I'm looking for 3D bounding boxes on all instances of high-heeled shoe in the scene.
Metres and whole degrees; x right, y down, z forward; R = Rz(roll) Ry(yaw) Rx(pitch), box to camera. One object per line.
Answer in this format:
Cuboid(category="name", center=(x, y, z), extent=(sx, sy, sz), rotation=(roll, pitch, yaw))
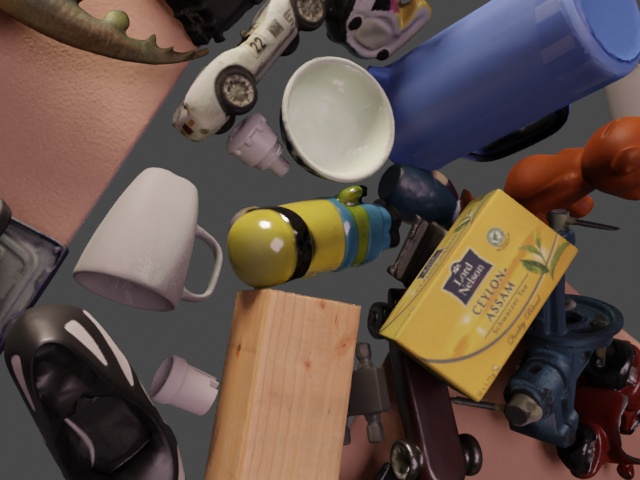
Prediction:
Cuboid(category="high-heeled shoe", center=(-0.143, 0.157, 0.384), extent=(0.086, 0.145, 0.248), rotation=(-30, 95, -25))

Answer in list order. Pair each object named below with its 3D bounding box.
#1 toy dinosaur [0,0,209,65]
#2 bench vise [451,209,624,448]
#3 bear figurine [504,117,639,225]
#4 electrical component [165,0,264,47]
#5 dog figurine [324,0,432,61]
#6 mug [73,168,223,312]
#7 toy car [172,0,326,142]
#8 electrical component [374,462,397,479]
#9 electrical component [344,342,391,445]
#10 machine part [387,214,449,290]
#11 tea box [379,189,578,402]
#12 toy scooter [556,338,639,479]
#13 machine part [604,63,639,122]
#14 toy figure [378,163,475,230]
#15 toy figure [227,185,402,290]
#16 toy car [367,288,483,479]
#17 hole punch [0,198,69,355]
Cuboid(category="toy dinosaur", center=(-0.309, -0.237, 0.378), extent=(0.471, 0.105, 0.198), rotation=(34, 66, -23))
Cuboid(category="bench vise", center=(0.252, 0.090, 0.591), extent=(0.223, 0.129, 0.240), rotation=(-17, 109, -34))
Cuboid(category="bear figurine", center=(0.313, -0.064, 0.609), extent=(0.132, 0.196, 0.120), rotation=(48, 63, -15))
Cuboid(category="electrical component", center=(-0.096, -0.265, 0.488), extent=(0.134, 0.058, 0.114), rotation=(-58, 135, -18))
Cuboid(category="dog figurine", center=(0.053, -0.326, 0.569), extent=(0.108, 0.191, 0.219), rotation=(8, 49, -43))
Cuboid(category="mug", center=(-0.131, 0.000, 0.447), extent=(0.109, 0.081, 0.107), rotation=(20, 66, -18))
Cuboid(category="toy car", center=(-0.062, -0.172, 0.504), extent=(0.056, 0.073, 0.202), rotation=(41, 68, -18))
Cuboid(category="electrical component", center=(0.086, 0.268, 0.537), extent=(0.119, 0.048, 0.075), rotation=(44, 67, -15))
Cuboid(category="electrical component", center=(0.034, 0.148, 0.520), extent=(0.021, 0.063, 0.094), rotation=(17, 62, -56))
Cuboid(category="machine part", center=(0.129, 0.032, 0.571), extent=(0.138, 0.039, 0.084), rotation=(34, 75, -37))
Cuboid(category="tea box", center=(0.145, 0.049, 0.503), extent=(0.098, 0.068, 0.169), rotation=(35, 83, -4))
Cuboid(category="toy scooter", center=(0.366, 0.222, 0.668), extent=(0.135, 0.075, 0.184), rotation=(42, 68, -22))
Cuboid(category="machine part", center=(0.458, -0.160, 0.759), extent=(0.079, 0.079, 0.243), rotation=(-11, 89, -27))
Cuboid(category="toy figure", center=(0.138, -0.035, 0.593), extent=(0.154, 0.064, 0.058), rotation=(24, 56, -22))
Cuboid(category="toy figure", center=(-0.001, -0.005, 0.505), extent=(0.180, 0.089, 0.082), rotation=(-8, 81, -28))
Cuboid(category="toy car", center=(0.100, 0.147, 0.544), extent=(0.089, 0.053, 0.202), rotation=(2, 62, -24))
Cuboid(category="hole punch", center=(-0.264, 0.018, 0.383), extent=(0.116, 0.092, 0.142), rotation=(22, 74, 18))
